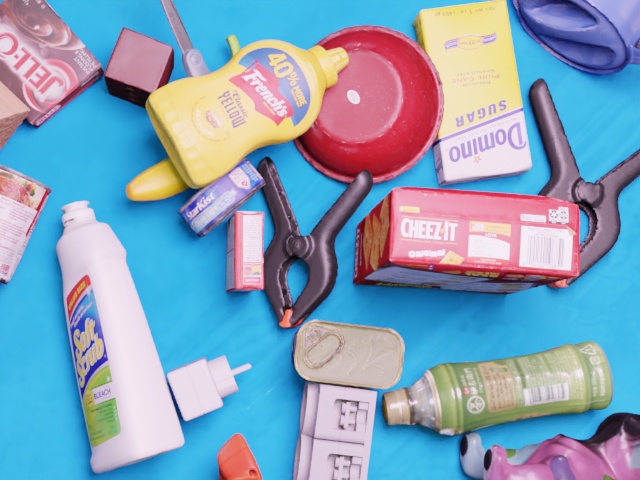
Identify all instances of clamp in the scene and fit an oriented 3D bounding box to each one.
[{"bbox_3d":[0.261,-0.056,1.092,0.164,0.036,0.210,24,83,-3],"label":"clamp"},{"bbox_3d":[-0.007,0.001,1.047,0.120,0.039,0.171,-1,88,27],"label":"clamp"}]

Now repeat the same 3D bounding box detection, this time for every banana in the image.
[{"bbox_3d":[-0.115,-0.105,1.047,0.069,0.037,0.197,36,70,-18],"label":"banana"}]

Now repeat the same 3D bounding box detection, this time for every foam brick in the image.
[{"bbox_3d":[-0.175,-0.165,1.039,0.053,0.078,0.051,21,82,-4],"label":"foam brick"}]

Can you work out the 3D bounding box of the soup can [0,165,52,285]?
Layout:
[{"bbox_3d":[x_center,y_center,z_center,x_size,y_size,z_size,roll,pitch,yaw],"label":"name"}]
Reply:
[{"bbox_3d":[-0.308,-0.017,1.019,0.068,0.068,0.102,23,84,-3],"label":"soup can"}]

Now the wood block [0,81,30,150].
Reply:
[{"bbox_3d":[-0.389,-0.155,0.998,0.206,0.090,0.091,44,111,-1],"label":"wood block"}]

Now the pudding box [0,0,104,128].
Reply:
[{"bbox_3d":[-0.282,-0.181,1.049,0.090,0.039,0.113,-41,90,-6],"label":"pudding box"}]

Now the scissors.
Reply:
[{"bbox_3d":[-0.104,-0.166,1.021,0.096,0.016,0.202,-12,93,-34],"label":"scissors"}]

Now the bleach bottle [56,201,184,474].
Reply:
[{"bbox_3d":[-0.204,0.088,1.015,0.067,0.103,0.251,-9,77,-41],"label":"bleach bottle"}]

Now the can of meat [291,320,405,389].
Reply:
[{"bbox_3d":[0.023,0.110,1.031,0.102,0.084,0.057,7,85,-5],"label":"can of meat"}]

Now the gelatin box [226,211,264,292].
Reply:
[{"bbox_3d":[-0.072,0.013,1.028,0.030,0.089,0.073,1,85,-10],"label":"gelatin box"}]

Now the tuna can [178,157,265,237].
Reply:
[{"bbox_3d":[-0.094,-0.041,1.032,0.086,0.086,0.034,-40,92,-7],"label":"tuna can"}]

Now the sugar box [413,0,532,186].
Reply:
[{"bbox_3d":[0.155,-0.149,1.085,0.093,0.048,0.176,-9,85,-5],"label":"sugar box"}]

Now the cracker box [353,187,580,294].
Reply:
[{"bbox_3d":[0.126,0.005,0.985,0.164,0.214,0.072,4,83,-6],"label":"cracker box"}]

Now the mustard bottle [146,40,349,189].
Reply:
[{"bbox_3d":[-0.057,-0.130,0.987,0.191,0.058,0.096,-29,92,-16],"label":"mustard bottle"}]

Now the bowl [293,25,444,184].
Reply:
[{"bbox_3d":[0.039,-0.137,1.048,0.162,0.055,0.162,0,88,11],"label":"bowl"}]

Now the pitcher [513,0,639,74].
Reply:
[{"bbox_3d":[0.322,-0.291,1.072,0.149,0.145,0.242,41,79,-21],"label":"pitcher"}]

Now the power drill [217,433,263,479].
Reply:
[{"bbox_3d":[-0.142,0.249,0.974,0.187,0.184,0.057,-23,46,-10],"label":"power drill"}]
